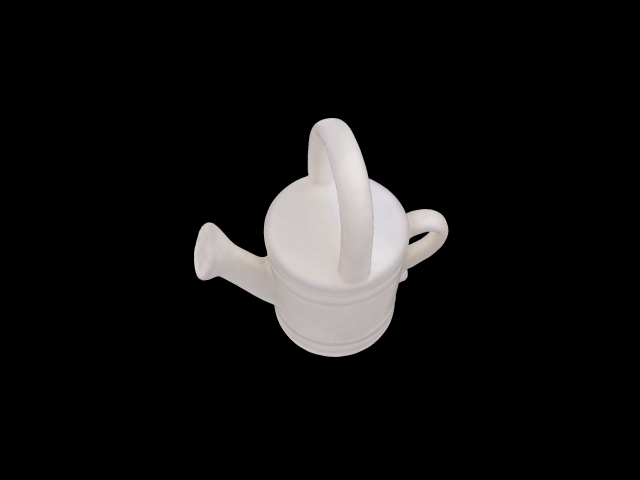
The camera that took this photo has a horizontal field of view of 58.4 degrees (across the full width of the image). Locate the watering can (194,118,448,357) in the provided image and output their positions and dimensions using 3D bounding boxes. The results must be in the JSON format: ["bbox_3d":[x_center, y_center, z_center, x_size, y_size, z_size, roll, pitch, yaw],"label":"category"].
[{"bbox_3d":[0.004,0.003,0.399,0.173,0.194,0.100,-30,62,-18],"label":"watering can"}]
